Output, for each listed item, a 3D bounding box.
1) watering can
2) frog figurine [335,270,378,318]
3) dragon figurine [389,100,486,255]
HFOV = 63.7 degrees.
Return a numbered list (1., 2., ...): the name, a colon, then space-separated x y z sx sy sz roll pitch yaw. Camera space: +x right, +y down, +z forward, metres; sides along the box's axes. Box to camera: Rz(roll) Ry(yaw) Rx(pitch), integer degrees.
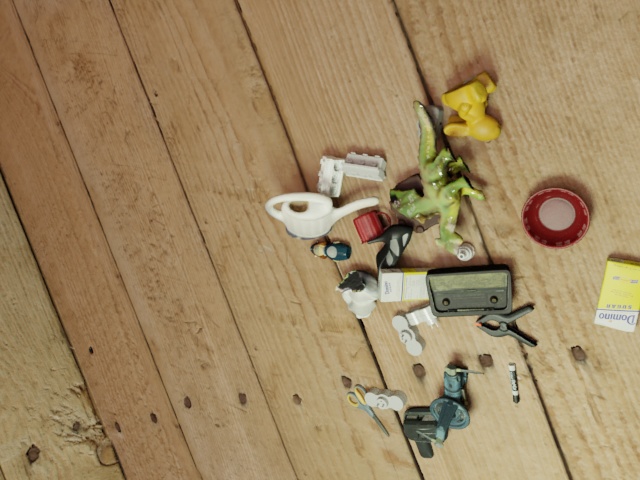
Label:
1. watering can: 0.005 -0.081 1.609 0.348 0.220 0.106 2 64 3
2. frog figurine: 0.138 0.176 1.659 0.136 0.126 0.156 -17 130 25
3. dragon figurine: 0.290 -0.150 1.410 0.239 0.123 0.412 -34 84 31
